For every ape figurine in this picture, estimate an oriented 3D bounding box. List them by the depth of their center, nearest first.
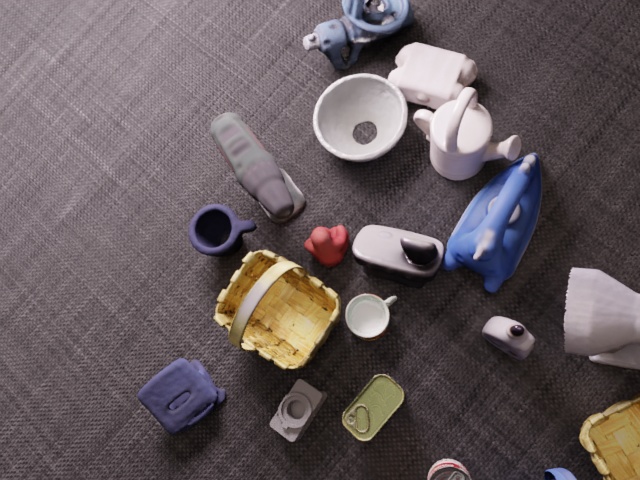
[{"bbox_3d":[0.009,0.004,0.980,0.077,0.092,0.076,-4,75,10],"label":"ape figurine"}]

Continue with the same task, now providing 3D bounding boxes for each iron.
[{"bbox_3d":[0.296,-0.054,0.914,0.118,0.141,0.258,27,82,16],"label":"iron"}]

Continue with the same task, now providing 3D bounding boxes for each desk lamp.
[{"bbox_3d":[0.432,0.117,0.807,0.203,0.214,0.118,8,78,13],"label":"desk lamp"}]

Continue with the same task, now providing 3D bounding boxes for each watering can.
[{"bbox_3d":[0.236,-0.176,0.929,0.172,0.194,0.101,4,77,12],"label":"watering can"}]

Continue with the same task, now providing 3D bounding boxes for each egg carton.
[{"bbox_3d":[0.200,-0.290,1.030,0.150,0.069,0.107,19,80,15],"label":"egg carton"}]

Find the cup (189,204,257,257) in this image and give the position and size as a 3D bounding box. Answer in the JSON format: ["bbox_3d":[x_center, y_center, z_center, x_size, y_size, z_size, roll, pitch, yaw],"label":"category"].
[{"bbox_3d":[-0.160,-0.010,1.014,0.117,0.095,0.091,-9,74,9],"label":"cup"}]

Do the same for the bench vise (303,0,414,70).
[{"bbox_3d":[0.070,-0.398,1.003,0.207,0.220,0.121,-44,72,-2],"label":"bench vise"}]

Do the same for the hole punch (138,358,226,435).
[{"bbox_3d":[-0.230,0.262,0.960,0.108,0.091,0.101,-40,72,-1],"label":"hole punch"}]

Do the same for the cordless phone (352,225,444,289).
[{"bbox_3d":[0.121,0.009,0.909,0.147,0.185,0.094,11,78,13],"label":"cordless phone"}]

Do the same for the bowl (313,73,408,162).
[{"bbox_3d":[0.075,-0.208,1.030,0.167,0.075,0.167,-3,76,10],"label":"bowl"}]

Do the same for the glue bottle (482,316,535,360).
[{"bbox_3d":[0.285,0.142,0.850,0.078,0.173,0.037,35,85,17],"label":"glue bottle"}]

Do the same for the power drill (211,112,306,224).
[{"bbox_3d":[-0.093,-0.103,0.965,0.075,0.209,0.229,-37,72,0],"label":"power drill"}]
